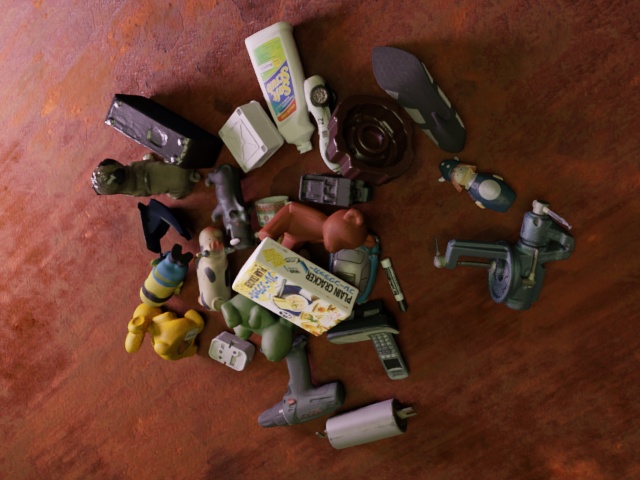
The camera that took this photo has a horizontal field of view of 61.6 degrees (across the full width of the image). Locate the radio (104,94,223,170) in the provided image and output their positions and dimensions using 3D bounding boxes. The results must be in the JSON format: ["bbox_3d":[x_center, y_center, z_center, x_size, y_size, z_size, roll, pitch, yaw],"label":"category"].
[{"bbox_3d":[-0.341,-0.236,1.170,0.230,0.131,0.073,29,108,10],"label":"radio"}]

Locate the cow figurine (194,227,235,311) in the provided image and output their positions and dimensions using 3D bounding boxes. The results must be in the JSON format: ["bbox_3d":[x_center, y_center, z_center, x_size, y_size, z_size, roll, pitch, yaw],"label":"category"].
[{"bbox_3d":[-0.239,0.066,1.205,0.085,0.127,0.194,-8,103,-23],"label":"cow figurine"}]

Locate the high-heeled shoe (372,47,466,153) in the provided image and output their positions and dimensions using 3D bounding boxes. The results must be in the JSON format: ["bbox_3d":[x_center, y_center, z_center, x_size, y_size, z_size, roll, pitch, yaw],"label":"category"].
[{"bbox_3d":[0.194,-0.271,1.036,0.086,0.145,0.249,-38,60,17],"label":"high-heeled shoe"}]

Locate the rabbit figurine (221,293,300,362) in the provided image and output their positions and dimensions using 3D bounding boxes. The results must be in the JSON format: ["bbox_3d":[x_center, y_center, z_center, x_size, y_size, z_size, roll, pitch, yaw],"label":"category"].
[{"bbox_3d":[-0.110,0.190,1.191,0.159,0.121,0.170,-31,56,-16],"label":"rabbit figurine"}]

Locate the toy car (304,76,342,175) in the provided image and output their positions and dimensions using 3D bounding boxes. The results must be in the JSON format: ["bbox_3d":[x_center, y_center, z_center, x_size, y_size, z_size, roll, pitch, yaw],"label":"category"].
[{"bbox_3d":[0.016,-0.229,1.083,0.056,0.073,0.201,-13,98,17],"label":"toy car"}]

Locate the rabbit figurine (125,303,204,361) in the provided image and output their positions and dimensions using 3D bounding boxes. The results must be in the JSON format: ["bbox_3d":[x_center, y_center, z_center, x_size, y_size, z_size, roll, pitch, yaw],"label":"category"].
[{"bbox_3d":[-0.393,0.217,1.298,0.173,0.162,0.121,36,125,26],"label":"rabbit figurine"}]

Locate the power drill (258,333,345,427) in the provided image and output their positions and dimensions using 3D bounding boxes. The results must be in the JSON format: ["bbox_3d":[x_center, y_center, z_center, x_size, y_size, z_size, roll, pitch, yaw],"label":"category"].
[{"bbox_3d":[-0.070,0.329,1.241,0.232,0.086,0.207,-15,94,19],"label":"power drill"}]

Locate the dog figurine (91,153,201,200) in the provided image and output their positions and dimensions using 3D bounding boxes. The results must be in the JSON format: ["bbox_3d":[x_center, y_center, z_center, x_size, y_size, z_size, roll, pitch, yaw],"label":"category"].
[{"bbox_3d":[-0.378,-0.134,1.175,0.172,0.190,0.121,-8,100,18],"label":"dog figurine"}]

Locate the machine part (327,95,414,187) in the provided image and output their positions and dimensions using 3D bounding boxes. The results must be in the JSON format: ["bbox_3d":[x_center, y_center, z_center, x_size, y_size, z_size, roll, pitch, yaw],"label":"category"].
[{"bbox_3d":[0.095,-0.189,1.024,0.179,0.179,0.056,54,155,0],"label":"machine part"}]

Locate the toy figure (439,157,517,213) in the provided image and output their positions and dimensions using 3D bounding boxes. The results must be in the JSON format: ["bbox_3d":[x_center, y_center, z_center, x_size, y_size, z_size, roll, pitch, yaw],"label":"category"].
[{"bbox_3d":[0.298,-0.110,1.029,0.154,0.057,0.064,32,68,9],"label":"toy figure"}]

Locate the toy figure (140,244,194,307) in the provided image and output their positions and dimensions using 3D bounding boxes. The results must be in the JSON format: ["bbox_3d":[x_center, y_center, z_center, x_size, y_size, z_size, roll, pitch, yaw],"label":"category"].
[{"bbox_3d":[-0.365,0.086,1.263,0.082,0.089,0.180,50,130,8],"label":"toy figure"}]

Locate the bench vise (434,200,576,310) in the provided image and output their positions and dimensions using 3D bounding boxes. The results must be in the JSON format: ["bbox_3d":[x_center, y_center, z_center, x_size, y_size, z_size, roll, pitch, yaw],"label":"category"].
[{"bbox_3d":[0.338,0.027,1.002,0.241,0.129,0.223,4,124,-1],"label":"bench vise"}]

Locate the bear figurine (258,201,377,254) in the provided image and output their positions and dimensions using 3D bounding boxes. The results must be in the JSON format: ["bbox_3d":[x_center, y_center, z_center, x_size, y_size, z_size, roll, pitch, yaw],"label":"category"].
[{"bbox_3d":[0.000,-0.007,1.057,0.196,0.132,0.120,17,153,34],"label":"bear figurine"}]

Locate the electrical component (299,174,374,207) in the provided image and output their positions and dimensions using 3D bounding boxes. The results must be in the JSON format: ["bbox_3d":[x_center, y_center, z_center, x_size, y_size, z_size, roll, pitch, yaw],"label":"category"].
[{"bbox_3d":[0.038,-0.101,1.083,0.134,0.115,0.058,8,102,19],"label":"electrical component"}]

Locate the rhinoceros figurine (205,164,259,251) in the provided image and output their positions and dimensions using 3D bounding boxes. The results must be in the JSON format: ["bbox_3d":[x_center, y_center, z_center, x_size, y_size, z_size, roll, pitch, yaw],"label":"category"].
[{"bbox_3d":[-0.184,-0.071,1.164,0.112,0.073,0.190,-10,95,54],"label":"rhinoceros figurine"}]

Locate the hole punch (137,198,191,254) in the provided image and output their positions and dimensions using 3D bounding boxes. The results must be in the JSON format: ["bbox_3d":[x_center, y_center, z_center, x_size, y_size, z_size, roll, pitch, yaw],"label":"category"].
[{"bbox_3d":[-0.356,-0.038,1.228,0.092,0.142,0.115,-17,85,-3],"label":"hole punch"}]

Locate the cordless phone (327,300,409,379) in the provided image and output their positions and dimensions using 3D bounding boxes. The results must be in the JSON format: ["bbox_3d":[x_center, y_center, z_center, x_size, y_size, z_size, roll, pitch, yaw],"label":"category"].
[{"bbox_3d":[0.110,0.233,1.165,0.147,0.089,0.184,-15,115,21],"label":"cordless phone"}]

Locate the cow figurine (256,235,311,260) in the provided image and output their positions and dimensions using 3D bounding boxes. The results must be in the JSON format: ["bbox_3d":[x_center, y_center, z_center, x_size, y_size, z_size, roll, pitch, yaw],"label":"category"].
[{"bbox_3d":[-0.071,0.056,1.182,0.098,0.068,0.167,-36,86,28],"label":"cow figurine"}]

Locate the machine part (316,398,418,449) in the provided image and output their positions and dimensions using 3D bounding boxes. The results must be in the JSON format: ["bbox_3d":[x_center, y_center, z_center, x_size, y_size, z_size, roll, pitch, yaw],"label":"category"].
[{"bbox_3d":[0.104,0.413,1.204,0.243,0.079,0.079,-24,94,22],"label":"machine part"}]

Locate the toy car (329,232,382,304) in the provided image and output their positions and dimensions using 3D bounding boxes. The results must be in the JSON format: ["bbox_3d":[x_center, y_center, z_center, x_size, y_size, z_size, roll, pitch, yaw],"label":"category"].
[{"bbox_3d":[0.062,0.062,1.122,0.109,0.103,0.161,12,104,16],"label":"toy car"}]
